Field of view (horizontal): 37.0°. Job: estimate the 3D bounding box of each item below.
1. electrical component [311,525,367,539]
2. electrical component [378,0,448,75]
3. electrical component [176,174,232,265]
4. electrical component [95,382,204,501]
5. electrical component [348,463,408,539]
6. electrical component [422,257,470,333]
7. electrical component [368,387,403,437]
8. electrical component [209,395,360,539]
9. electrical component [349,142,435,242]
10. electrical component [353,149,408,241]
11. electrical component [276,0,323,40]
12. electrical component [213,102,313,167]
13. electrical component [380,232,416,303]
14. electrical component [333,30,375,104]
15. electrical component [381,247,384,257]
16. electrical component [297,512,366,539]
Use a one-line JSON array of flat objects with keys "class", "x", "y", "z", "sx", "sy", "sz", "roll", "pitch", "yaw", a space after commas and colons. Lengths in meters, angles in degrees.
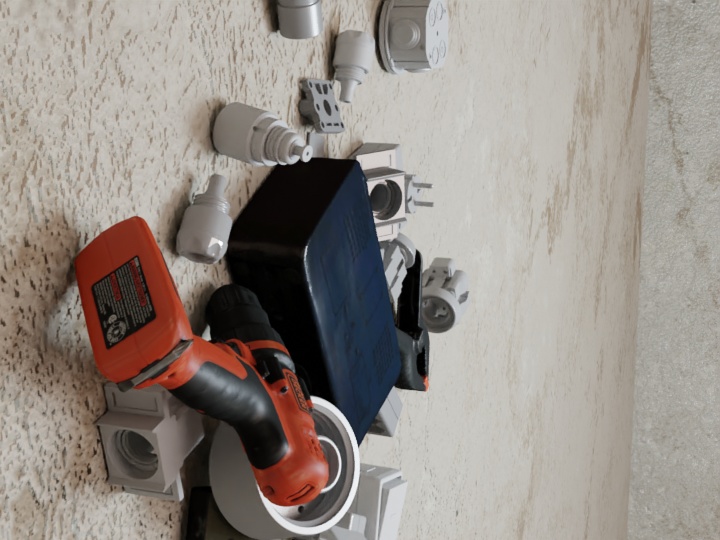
[{"class": "electrical component", "x": -0.028, "y": 0.282, "z": 0.905, "sx": 0.079, "sy": 0.063, "sz": 0.121, "roll": 22, "pitch": 97, "yaw": -24}, {"class": "electrical component", "x": 0.053, "y": -0.232, "z": 1.058, "sx": 0.080, "sy": 0.051, "sz": 0.080, "roll": 5, "pitch": 90, "yaw": -68}, {"class": "electrical component", "x": -0.105, "y": -0.037, "z": 0.743, "sx": 0.035, "sy": 0.035, "sz": 0.061, "roll": 51, "pitch": 47, "yaw": -60}, {"class": "electrical component", "x": -0.133, "y": 0.105, "z": 0.697, "sx": 0.063, "sy": 0.042, "sz": 0.081, "roll": -51, "pitch": 141, "yaw": -59}, {"class": "electrical component", "x": 0.006, "y": 0.239, "z": 1.036, "sx": 0.062, "sy": 0.061, "sz": 0.096, "roll": 3, "pitch": 92, "yaw": -68}, {"class": "electrical component", "x": 0.089, "y": 0.034, "z": 1.197, "sx": 0.057, "sy": 0.058, "sz": 0.078, "roll": -57, "pitch": 146, "yaw": -53}, {"class": "electrical component", "x": 0.011, "y": 0.106, "z": 1.036, "sx": 0.083, "sy": 0.047, "sz": 0.075, "roll": 66, "pitch": 36, "yaw": -50}, {"class": "electrical component", "x": -0.048, "y": 0.141, "z": 0.780, "sx": 0.108, "sy": 0.060, "sz": 0.108, "roll": 11, "pitch": 74, "yaw": -41}, {"class": "electrical component", "x": 0.034, "y": -0.073, "z": 1.016, "sx": 0.047, "sy": 0.076, "sz": 0.083, "roll": -49, "pitch": 139, "yaw": -54}, {"class": "electrical component", "x": 0.007, "y": -0.067, "z": 0.959, "sx": 0.042, "sy": 0.064, "sz": 0.081, "roll": -12, "pitch": 110, "yaw": -32}, {"class": "electrical component", "x": -0.048, "y": -0.212, "z": 0.834, "sx": 0.044, "sy": 0.044, "sz": 0.065, "roll": -56, "pitch": 149, "yaw": -49}, {"class": "electrical component", "x": -0.069, "y": -0.093, "z": 0.769, "sx": 0.040, "sy": 0.078, "sz": 0.040, "roll": -39, "pitch": 140, "yaw": -43}, {"class": "electrical component", "x": 0.025, "y": -0.006, "z": 1.048, "sx": 0.055, "sy": 0.048, "sz": 0.066, "roll": -60, "pitch": 148, "yaw": -32}, {"class": "electrical component", "x": -0.008, "y": -0.178, "z": 0.947, "sx": 0.035, "sy": 0.035, "sz": 0.061, "roll": 20, "pitch": 79, "yaw": -67}, {"class": "electrical component", "x": 0.000, "y": 0.000, "z": 0.998, "sx": 0.040, "sy": 0.040, "sz": 0.046, "roll": -15, "pitch": 114, "yaw": -66}, {"class": "electrical component", "x": -0.034, "y": 0.246, "z": 0.961, "sx": 0.077, "sy": 0.047, "sz": 0.065, "roll": 40, "pitch": 58, "yaw": -63}]
